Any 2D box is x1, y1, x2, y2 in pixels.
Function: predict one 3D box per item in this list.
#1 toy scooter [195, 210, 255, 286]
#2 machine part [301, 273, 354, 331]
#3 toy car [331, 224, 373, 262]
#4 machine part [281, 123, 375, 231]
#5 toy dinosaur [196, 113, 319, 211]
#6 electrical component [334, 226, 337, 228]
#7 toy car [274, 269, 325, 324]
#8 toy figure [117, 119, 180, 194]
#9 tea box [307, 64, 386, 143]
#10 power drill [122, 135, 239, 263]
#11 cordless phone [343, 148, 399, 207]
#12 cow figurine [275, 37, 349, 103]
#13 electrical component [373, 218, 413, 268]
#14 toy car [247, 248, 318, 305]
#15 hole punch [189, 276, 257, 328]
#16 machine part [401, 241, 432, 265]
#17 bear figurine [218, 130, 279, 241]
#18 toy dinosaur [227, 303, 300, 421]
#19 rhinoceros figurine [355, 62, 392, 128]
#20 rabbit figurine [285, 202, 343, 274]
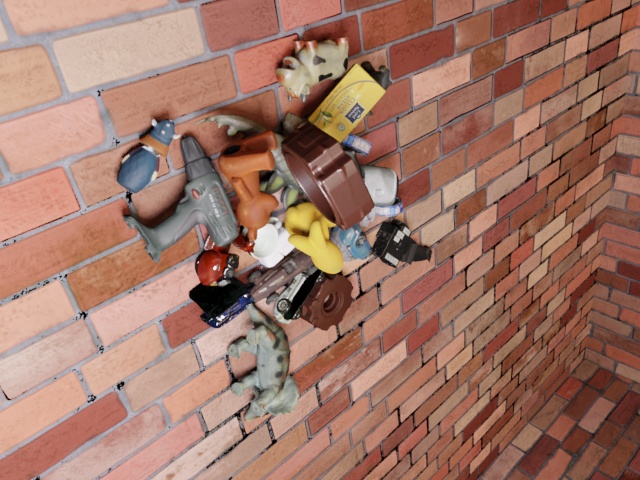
[{"bbox_3d":[-0.201,0.028,1.175,0.075,0.135,0.183,17,97,-48],"label":"toy scooter"},{"bbox_3d":[0.020,0.168,1.508,0.179,0.056,0.179,-21,122,-38],"label":"machine part"},{"bbox_3d":[0.073,0.006,1.465,0.103,0.109,0.161,-33,145,-1],"label":"toy car"},{"bbox_3d":[0.012,-0.129,1.122,0.087,0.201,0.201,-39,130,-7],"label":"machine part"},{"bbox_3d":[-0.074,-0.182,1.228,0.470,0.105,0.198,36,85,-42],"label":"toy dinosaur"},{"bbox_3d":[0.068,-0.069,1.372,0.063,0.021,0.094,-6,138,-44],"label":"electrical component"},{"bbox_3d":[-0.054,0.130,1.420,0.201,0.056,0.073,-57,143,-6],"label":"toy car"},{"bbox_3d":[-0.328,-0.163,1.023,0.064,0.058,0.154,40,77,-44],"label":"toy figure"},{"bbox_3d":[0.060,-0.315,1.257,0.098,0.068,0.169,39,101,-12],"label":"tea box"},{"bbox_3d":[-0.284,-0.068,1.073,0.207,0.086,0.232,-35,100,-26],"label":"power drill"},{"bbox_3d":[0.123,-0.172,1.376,0.089,0.147,0.184,-67,153,-25],"label":"cordless phone"},{"bbox_3d":[-0.019,-0.384,1.207,0.195,0.086,0.127,-25,117,-36],"label":"cow figurine"},{"bbox_3d":[0.221,0.006,1.628,0.114,0.058,0.134,35,82,-48],"label":"electrical component"},{"bbox_3d":[-0.089,0.080,1.333,0.202,0.089,0.053,-33,170,-29],"label":"toy car"},{"bbox_3d":[-0.220,0.146,1.229,0.142,0.116,0.092,-36,138,-27],"label":"hole punch"},{"bbox_3d":[0.315,0.040,1.749,0.139,0.039,0.084,7,98,-44],"label":"machine part"},{"bbox_3d":[-0.127,-0.105,1.095,0.132,0.120,0.195,-14,123,11],"label":"bear figurine"},{"bbox_3d":[-0.133,0.303,1.385,0.192,0.131,0.404,-14,111,-58],"label":"toy dinosaur"},{"bbox_3d":[0.102,-0.361,1.345,0.190,0.073,0.112,-48,145,-20],"label":"rhinoceros figurine"},{"bbox_3d":[-0.003,-0.004,1.238,0.122,0.173,0.162,-32,160,8],"label":"rabbit figurine"}]
